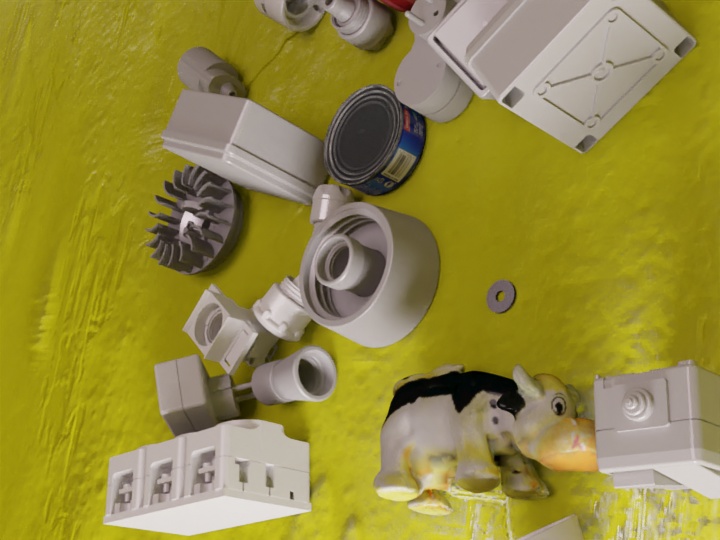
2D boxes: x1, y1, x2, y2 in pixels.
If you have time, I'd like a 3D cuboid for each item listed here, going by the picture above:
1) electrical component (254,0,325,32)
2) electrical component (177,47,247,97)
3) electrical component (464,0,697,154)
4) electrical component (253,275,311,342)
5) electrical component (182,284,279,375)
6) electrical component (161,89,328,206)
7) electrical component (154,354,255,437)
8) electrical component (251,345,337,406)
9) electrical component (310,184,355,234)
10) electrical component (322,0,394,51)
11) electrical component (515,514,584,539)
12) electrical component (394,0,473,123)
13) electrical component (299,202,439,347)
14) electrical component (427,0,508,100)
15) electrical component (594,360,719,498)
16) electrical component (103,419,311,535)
[{"bbox_3d":[-0.063,-0.251,0.991,0.047,0.055,0.055,42,105,42],"label":"electrical component"},{"bbox_3d":[-0.142,-0.185,1.051,0.081,0.043,0.043,41,104,46],"label":"electrical component"},{"bbox_3d":[0.143,-0.144,0.700,0.108,0.109,0.056,-46,50,22],"label":"electrical component"},{"bbox_3d":[-0.054,0.024,0.878,0.062,0.048,0.048,-52,45,7],"label":"electrical component"},{"bbox_3d":[-0.106,0.052,0.903,0.081,0.064,0.042,44,108,45],"label":"electrical component"},{"bbox_3d":[-0.096,-0.106,0.925,0.109,0.109,0.056,18,84,47],"label":"electrical component"},{"bbox_3d":[-0.122,0.108,0.897,0.076,0.083,0.047,-14,57,-2],"label":"electrical component"},{"bbox_3d":[-0.056,0.087,0.857,0.065,0.044,0.044,-19,61,45],"label":"electrical component"},{"bbox_3d":[-0.025,-0.037,0.880,0.035,0.035,0.061,-2,75,45],"label":"electrical component"},{"bbox_3d":[-0.004,-0.214,0.910,0.043,0.062,0.043,-19,61,39],"label":"electrical component"},{"bbox_3d":[0.090,0.182,0.633,0.099,0.099,0.064,-37,57,29],"label":"electrical component"},{"bbox_3d":[0.063,-0.190,0.824,0.052,0.074,0.138,23,91,47],"label":"electrical component"},{"bbox_3d":[0.000,0.000,0.820,0.108,0.060,0.108,-19,61,39],"label":"electrical component"},{"bbox_3d":[0.103,-0.173,0.752,0.061,0.061,0.096,48,112,10],"label":"electrical component"},{"bbox_3d":[0.171,0.089,0.585,0.062,0.096,0.061,-16,64,41],"label":"electrical component"},{"bbox_3d":[-0.122,0.165,0.855,0.150,0.089,0.061,-21,60,38],"label":"electrical component"}]
